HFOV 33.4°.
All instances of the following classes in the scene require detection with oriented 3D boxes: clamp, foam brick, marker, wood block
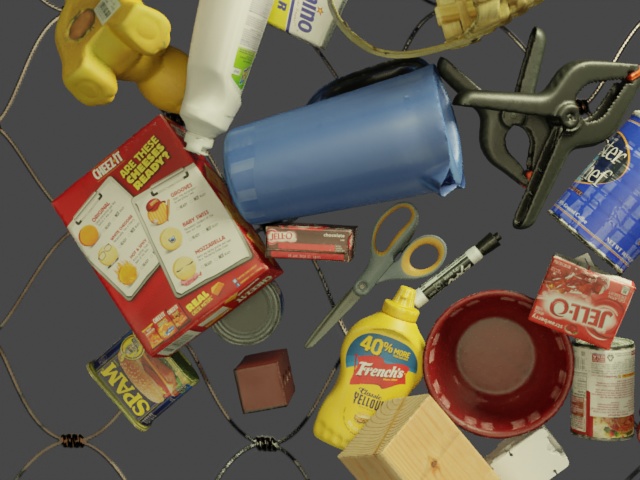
[{"bbox_3d":[0.246,-0.134,1.120,0.210,0.036,0.164,-39,110,-7],"label":"clamp"},{"bbox_3d":[-0.061,0.157,1.190,0.051,0.078,0.053,-12,95,7],"label":"foam brick"},{"bbox_3d":[0.151,0.032,1.184,0.121,0.020,0.020,-39,89,8],"label":"marker"},{"bbox_3d":[0.212,-0.143,1.153,0.120,0.039,0.171,-25,99,7],"label":"clamp"},{"bbox_3d":[0.130,0.269,1.114,0.206,0.090,0.090,51,60,-9],"label":"wood block"}]

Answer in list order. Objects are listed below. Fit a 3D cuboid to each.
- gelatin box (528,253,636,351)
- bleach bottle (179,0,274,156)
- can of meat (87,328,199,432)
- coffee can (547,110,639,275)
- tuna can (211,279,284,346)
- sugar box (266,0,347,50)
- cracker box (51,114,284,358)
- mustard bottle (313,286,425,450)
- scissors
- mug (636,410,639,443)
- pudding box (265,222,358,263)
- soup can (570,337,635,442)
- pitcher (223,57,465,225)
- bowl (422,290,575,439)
[{"bbox_3d":[0.270,0.064,1.101,0.089,0.030,0.073,22,105,12],"label":"gelatin box"},{"bbox_3d":[-0.098,-0.212,1.108,0.068,0.102,0.251,20,98,17],"label":"bleach bottle"},{"bbox_3d":[-0.199,0.152,1.217,0.084,0.057,0.102,-41,89,6],"label":"can of meat"},{"bbox_3d":[0.322,-0.050,1.114,0.103,0.102,0.140,40,98,2],"label":"coffee can"},{"bbox_3d":[-0.084,0.075,1.208,0.086,0.033,0.086,1,94,7],"label":"tuna can"},{"bbox_3d":[-0.057,-0.287,1.170,0.176,0.048,0.093,25,97,6],"label":"sugar box"},{"bbox_3d":[-0.168,-0.003,1.174,0.164,0.072,0.214,-37,76,8],"label":"cracker box"},{"bbox_3d":[0.066,0.143,1.183,0.096,0.058,0.192,20,96,5],"label":"mustard bottle"},{"bbox_3d":[0.068,0.055,1.197,0.096,0.016,0.202,27,97,4],"label":"scissors"},{"bbox_3d":[0.389,0.197,1.141,0.081,0.093,0.117,51,134,6],"label":"mug"},{"bbox_3d":[-0.007,0.001,1.153,0.090,0.113,0.039,4,91,6],"label":"pudding box"},{"bbox_3d":[0.305,0.159,1.151,0.068,0.068,0.102,0,94,7],"label":"soup can"},{"bbox_3d":[0.025,-0.101,1.135,0.243,0.149,0.145,-13,100,13],"label":"pitcher"},{"bbox_3d":[0.193,0.132,1.168,0.162,0.055,0.162,1,94,7],"label":"bowl"}]
